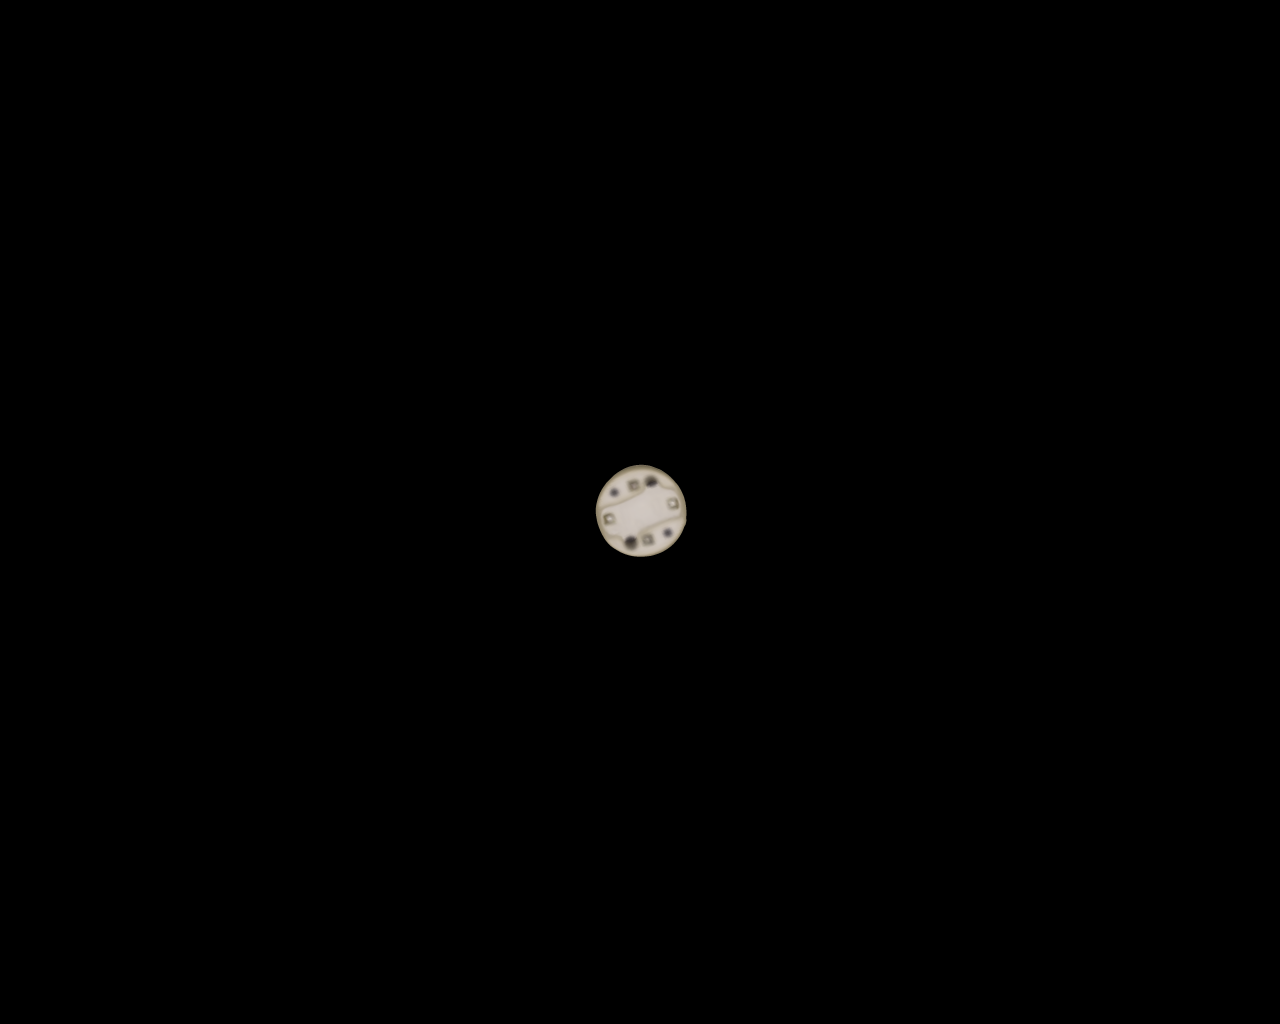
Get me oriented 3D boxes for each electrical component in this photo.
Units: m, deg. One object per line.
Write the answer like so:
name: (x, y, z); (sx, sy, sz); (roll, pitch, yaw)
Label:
electrical component: (0.001, -0.003, 0.650); (0.055, 0.055, 0.047); (0, 8, 0)
